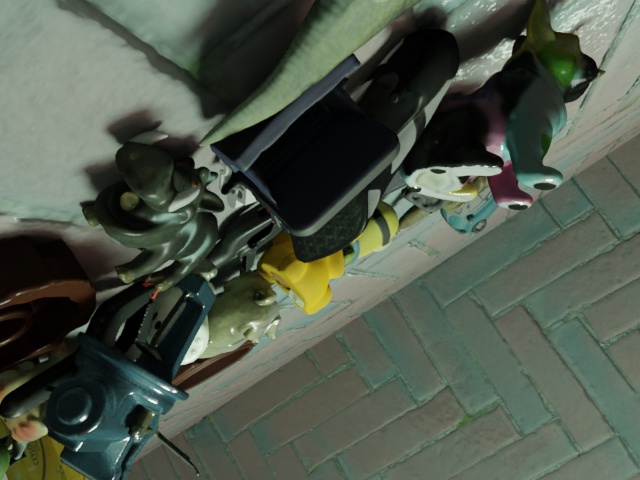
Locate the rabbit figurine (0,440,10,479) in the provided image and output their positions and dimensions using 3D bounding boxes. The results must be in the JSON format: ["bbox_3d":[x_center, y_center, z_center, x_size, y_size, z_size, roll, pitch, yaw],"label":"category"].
[{"bbox_3d":[-0.405,0.217,0.559,0.170,0.121,0.158,-11,138,25],"label":"rabbit figurine"}]

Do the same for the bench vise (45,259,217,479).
[{"bbox_3d":[-0.173,0.131,0.552,0.240,0.129,0.223,-60,159,-20],"label":"bench vise"}]

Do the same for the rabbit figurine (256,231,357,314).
[{"bbox_3d":[-0.002,-0.002,0.771,0.173,0.122,0.162,-42,160,-20],"label":"rabbit figurine"}]

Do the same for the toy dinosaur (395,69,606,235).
[{"bbox_3d":[0.238,-0.115,0.860,0.198,0.105,0.471,-22,168,-46],"label":"toy dinosaur"}]

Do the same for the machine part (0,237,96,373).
[{"bbox_3d":[-0.282,0.066,0.457,0.179,0.056,0.179,-31,166,-9],"label":"machine part"}]

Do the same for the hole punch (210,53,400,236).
[{"bbox_3d":[-0.022,-0.083,0.390,0.142,0.116,0.092,-46,139,-2],"label":"hole punch"}]

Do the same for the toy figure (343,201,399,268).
[{"bbox_3d":[0.052,-0.004,0.885,0.180,0.082,0.089,-21,164,-28],"label":"toy figure"}]

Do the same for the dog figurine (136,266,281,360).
[{"bbox_3d":[-0.167,0.124,0.777,0.190,0.121,0.172,-18,157,-33],"label":"dog figurine"}]

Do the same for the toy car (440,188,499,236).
[{"bbox_3d":[0.313,-0.094,1.099,0.161,0.109,0.102,-45,145,15],"label":"toy car"}]

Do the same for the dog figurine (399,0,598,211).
[{"bbox_3d":[0.190,-0.149,0.570,0.192,0.219,0.108,10,164,7],"label":"dog figurine"}]

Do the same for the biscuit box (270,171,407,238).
[{"bbox_3d":[0.037,-0.075,0.607,0.203,0.059,0.062,-26,128,-21],"label":"biscuit box"}]

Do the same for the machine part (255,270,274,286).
[{"bbox_3d":[-0.071,0.056,0.920,0.139,0.039,0.084,-31,158,4],"label":"machine part"}]

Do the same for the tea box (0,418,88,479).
[{"bbox_3d":[-0.372,0.264,0.711,0.068,0.169,0.098,-27,167,-13],"label":"tea box"}]

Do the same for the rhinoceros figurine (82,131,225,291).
[{"bbox_3d":[-0.130,-0.019,0.454,0.112,0.073,0.190,-29,166,-8],"label":"rhinoceros figurine"}]

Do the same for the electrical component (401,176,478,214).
[{"bbox_3d":[0.168,-0.114,0.698,0.115,0.058,0.134,-44,-163,43],"label":"electrical component"}]

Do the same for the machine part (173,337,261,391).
[{"bbox_3d":[-0.227,0.214,1.027,0.201,0.087,0.201,-41,163,27],"label":"machine part"}]

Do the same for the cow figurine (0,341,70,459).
[{"bbox_3d":[-0.315,0.190,0.651,0.085,0.127,0.194,-37,152,6],"label":"cow figurine"}]

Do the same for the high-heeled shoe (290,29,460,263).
[{"bbox_3d":[0.048,-0.090,0.531,0.248,0.086,0.145,-55,178,40],"label":"high-heeled shoe"}]

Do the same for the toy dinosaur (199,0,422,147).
[{"bbox_3d":[0.070,-0.188,0.235,0.192,0.131,0.405,-20,168,-36],"label":"toy dinosaur"}]
